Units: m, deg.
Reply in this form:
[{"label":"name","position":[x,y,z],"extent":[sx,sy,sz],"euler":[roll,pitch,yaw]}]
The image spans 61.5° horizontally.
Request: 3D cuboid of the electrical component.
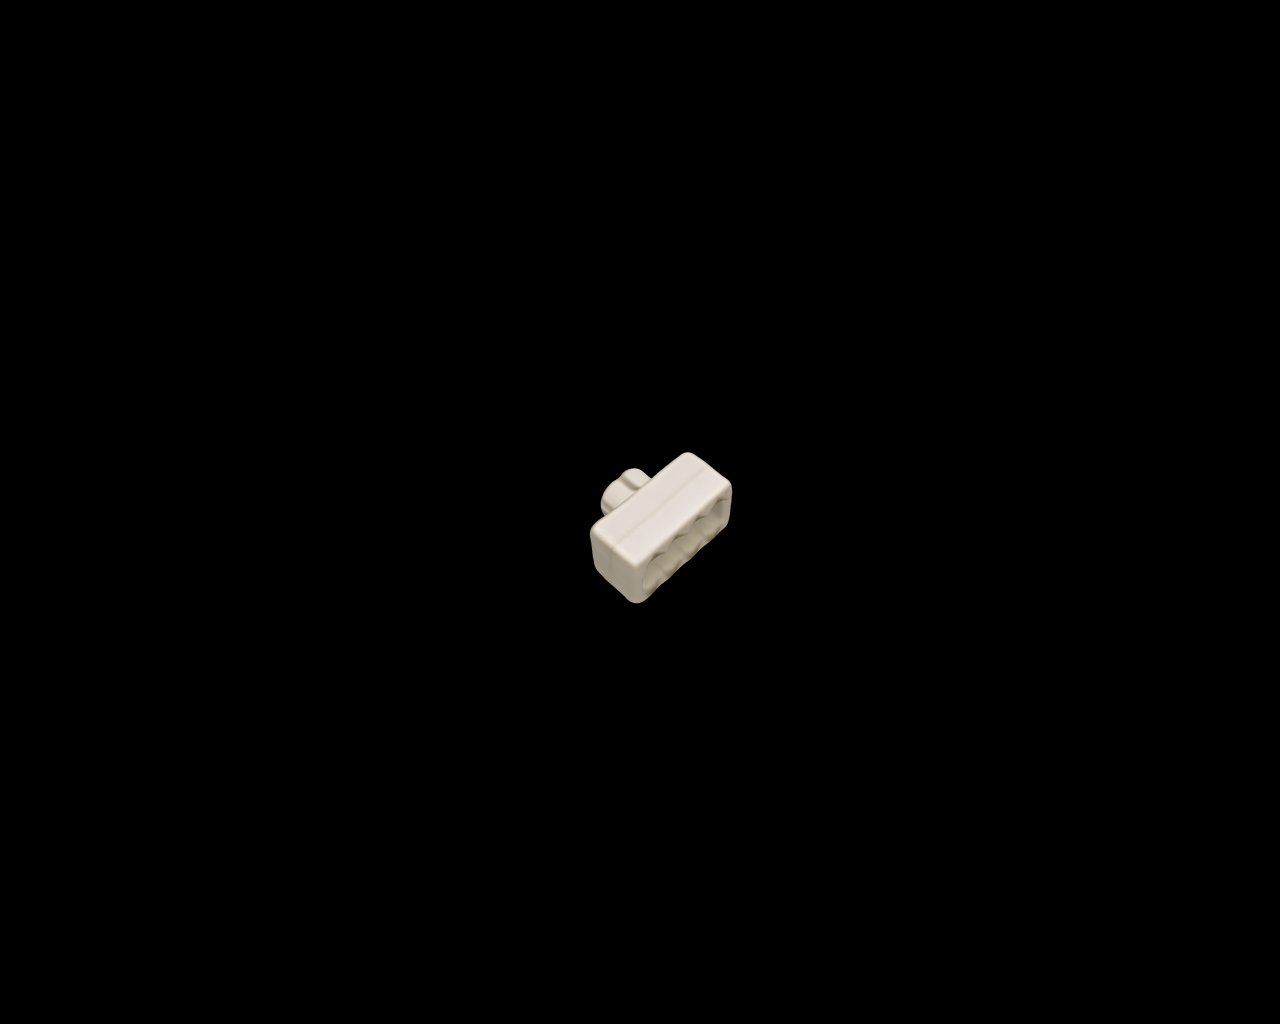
[{"label":"electrical component","position":[0.001,-0.003,0.650],"extent":[0.083,0.076,0.047],"euler":[-39,-24,-22]}]
